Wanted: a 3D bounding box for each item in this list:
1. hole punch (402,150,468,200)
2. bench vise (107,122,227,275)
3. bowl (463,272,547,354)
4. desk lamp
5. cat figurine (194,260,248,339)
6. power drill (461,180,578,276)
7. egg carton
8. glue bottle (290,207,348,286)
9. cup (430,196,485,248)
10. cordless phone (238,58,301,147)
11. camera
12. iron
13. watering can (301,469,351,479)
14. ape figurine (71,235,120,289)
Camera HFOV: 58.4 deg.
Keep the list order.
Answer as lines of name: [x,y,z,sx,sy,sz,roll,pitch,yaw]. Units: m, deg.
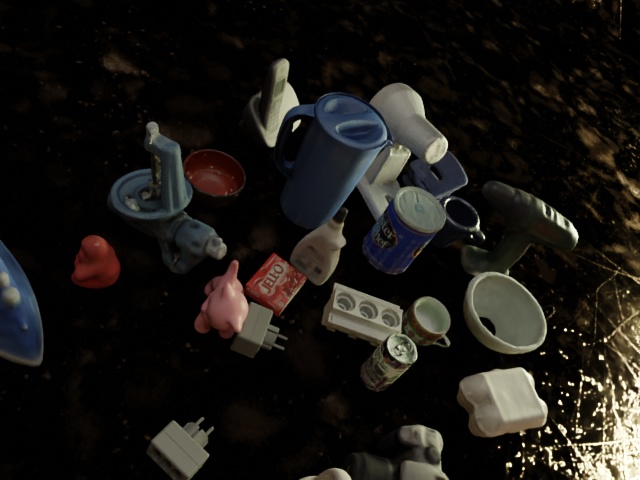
hole punch: [0.249,-0.133,1.240,0.101,0.091,0.108,-12,60,-33]
bench vise: [-0.217,-0.066,0.866,0.207,0.219,0.121,25,47,-6]
bowl: [0.330,0.147,1.068,0.168,0.074,0.167,14,49,-16]
desk lamp: [0.159,-0.173,1.143,0.118,0.213,0.203,-8,58,-31]
cat figurine: [-0.139,0.089,0.851,0.067,0.117,0.128,17,48,-13]
power drill: [0.369,-0.009,1.121,0.230,0.208,0.075,18,48,-13]
egg carton: [0.305,0.272,0.960,0.151,0.069,0.107,-1,55,-27]
glue bottle: [0.009,0.003,0.955,0.078,0.173,0.037,40,47,8]
cup: [0.269,-0.019,1.156,0.117,0.095,0.092,46,48,13]
cordless phone: [-0.078,-0.288,1.136,0.094,0.185,0.148,35,47,3]
camera: [0.103,0.323,0.796,0.137,0.100,0.143,19,48,-12]
iron: [-0.433,0.037,0.730,0.258,0.141,0.119,44,48,11]
watering can: [-0.014,0.332,0.667,0.173,0.194,0.100,-3,55,-28]
ape figurine: [-0.325,0.025,0.827,0.076,0.092,0.078,33,47,1]
